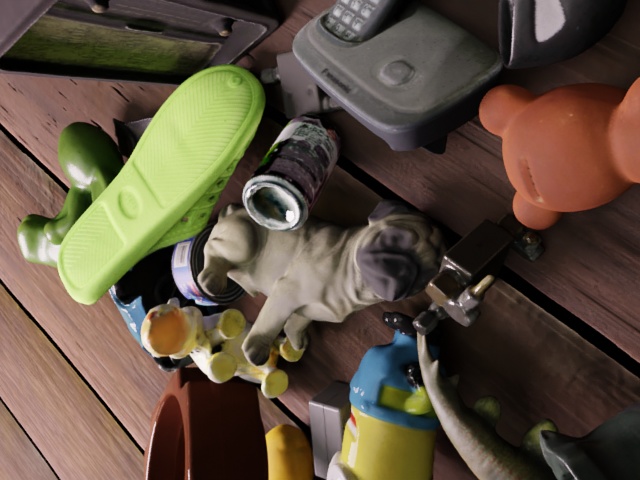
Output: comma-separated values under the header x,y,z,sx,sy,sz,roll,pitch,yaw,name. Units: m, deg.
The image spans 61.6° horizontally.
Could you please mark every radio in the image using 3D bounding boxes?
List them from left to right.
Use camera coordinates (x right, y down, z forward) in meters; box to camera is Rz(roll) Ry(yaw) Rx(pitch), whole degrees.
x,y,z,sx,sy,sz,roll,pitch,yaw,name
-0.144,-0.189,0.434,0.131,0.229,0.073,-23,90,33,radio

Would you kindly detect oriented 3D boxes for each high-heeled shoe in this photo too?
x,y,z,sx,sy,sz,roll,pitch,yaw,name
0.103,-0.226,0.305,0.145,0.086,0.248,-40,96,9,high-heeled shoe

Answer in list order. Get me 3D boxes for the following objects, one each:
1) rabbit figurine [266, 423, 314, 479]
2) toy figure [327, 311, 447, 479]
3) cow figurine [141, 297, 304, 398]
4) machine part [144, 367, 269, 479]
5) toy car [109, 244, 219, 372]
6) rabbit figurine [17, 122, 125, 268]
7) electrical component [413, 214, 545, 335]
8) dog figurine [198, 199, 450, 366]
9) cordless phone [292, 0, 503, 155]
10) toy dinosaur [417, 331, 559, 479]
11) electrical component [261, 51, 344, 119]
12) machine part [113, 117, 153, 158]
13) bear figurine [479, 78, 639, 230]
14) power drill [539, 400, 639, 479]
x,y,z,sx,sy,sz,roll,pitch,yaw,name
-0.020,0.286,0.569,0.162,0.122,0.173,-48,60,45,rabbit figurine
0.063,0.153,0.448,0.089,0.082,0.180,16,86,23,toy figure
-0.107,0.098,0.535,0.098,0.167,0.068,5,70,53,cow figurine
-0.128,0.255,0.579,0.201,0.087,0.201,-57,35,42,machine part
-0.179,0.063,0.620,0.103,0.109,0.161,7,120,59,toy car
-0.271,-0.048,0.632,0.159,0.121,0.170,19,114,29,rabbit figurine
0.116,0.025,0.390,0.045,0.102,0.078,38,144,29,electrical component
0.002,0.000,0.474,0.190,0.121,0.172,-37,84,23,dog figurine
0.076,-0.164,0.364,0.147,0.088,0.184,50,119,35,cordless phone
0.231,0.217,0.306,0.472,0.105,0.198,29,76,22,toy dinosaur
-0.013,-0.137,0.481,0.094,0.021,0.063,1,104,35,electrical component
-0.167,-0.107,0.590,0.139,0.039,0.084,9,113,27,machine part
0.203,-0.065,0.302,0.196,0.132,0.120,7,129,61,bear figurine
0.235,0.105,0.259,0.207,0.085,0.232,-39,52,4,power drill
